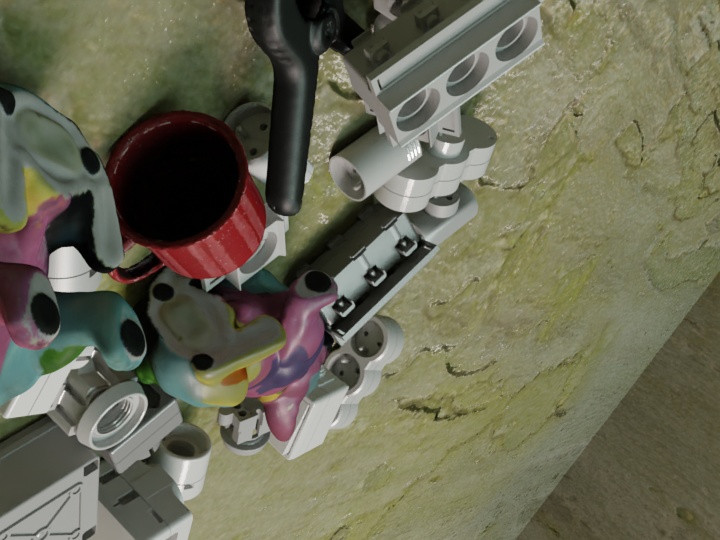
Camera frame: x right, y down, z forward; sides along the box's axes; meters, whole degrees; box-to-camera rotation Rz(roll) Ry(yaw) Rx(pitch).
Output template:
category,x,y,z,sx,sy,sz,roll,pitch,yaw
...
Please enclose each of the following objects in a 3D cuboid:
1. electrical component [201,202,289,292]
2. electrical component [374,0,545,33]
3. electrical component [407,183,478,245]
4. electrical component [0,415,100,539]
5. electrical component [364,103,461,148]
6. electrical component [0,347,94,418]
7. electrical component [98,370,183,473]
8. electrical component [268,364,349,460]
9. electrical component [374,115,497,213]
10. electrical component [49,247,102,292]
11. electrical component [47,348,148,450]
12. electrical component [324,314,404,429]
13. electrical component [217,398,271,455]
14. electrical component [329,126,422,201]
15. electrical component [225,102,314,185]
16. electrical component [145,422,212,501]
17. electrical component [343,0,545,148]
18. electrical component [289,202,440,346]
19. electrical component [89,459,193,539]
category,x,y,z,sx,sy,sz,roll,pitch,yaw
electrical component,-0.092,-0.028,0.773,0.081,0.064,0.042,-39,155,-26
electrical component,0.090,-0.231,0.811,0.186,0.060,0.105,-41,155,-21
electrical component,0.077,-0.062,1.048,0.077,0.044,0.079,-37,153,-29
electrical component,-0.251,0.177,0.791,0.109,0.056,0.108,-31,150,-38
electrical component,0.045,-0.139,0.855,0.042,0.081,0.063,78,32,-61
electrical component,-0.201,0.048,0.706,0.083,0.047,0.076,-58,155,16
electrical component,-0.180,0.127,0.857,0.066,0.047,0.076,-40,154,-24
electrical component,-0.061,0.129,1.054,0.061,0.062,0.096,-20,142,-50
electrical component,0.073,-0.110,0.963,0.138,0.052,0.073,-30,149,-40
electrical component,-0.182,-0.015,0.644,0.055,0.055,0.047,-28,144,-42
electrical component,-0.191,0.092,0.775,0.078,0.057,0.058,-8,132,-57
electrical component,-0.001,0.109,1.144,0.138,0.052,0.074,-56,156,10
electrical component,-0.106,0.141,1.010,0.066,0.048,0.055,-19,140,-32
electrical component,0.018,-0.097,0.895,0.081,0.043,0.043,-39,153,-27
electrical component,-0.063,-0.084,0.769,0.043,0.043,0.081,-51,156,-2
electrical component,-0.159,0.166,0.944,0.055,0.055,0.047,-21,139,-49
electrical component,0.055,-0.147,0.716,0.121,0.063,0.078,-36,152,-6
electrical component,0.000,0.000,0.968,0.121,0.079,0.063,-44,126,-17
electrical component,-0.200,0.236,0.925,0.062,0.089,0.150,-28,147,-42
